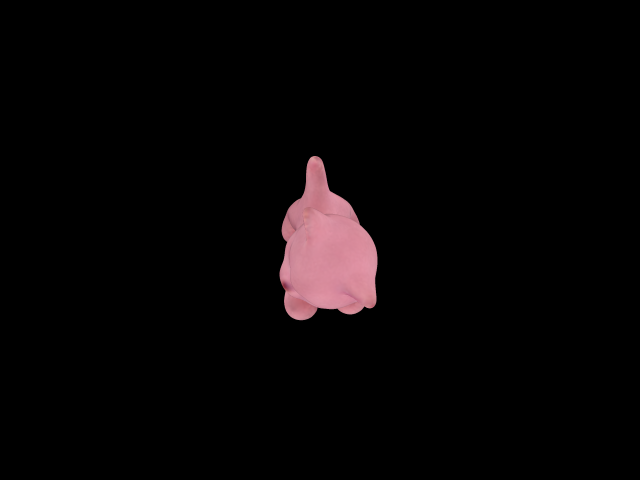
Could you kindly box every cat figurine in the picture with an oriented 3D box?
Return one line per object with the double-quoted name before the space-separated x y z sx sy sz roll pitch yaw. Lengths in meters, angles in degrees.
"cat figurine" 0.004 0.001 0.400 0.067 0.118 0.127 -5 59 -3
